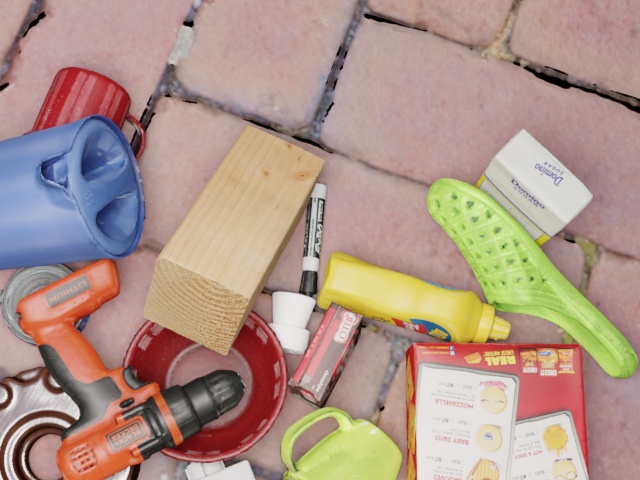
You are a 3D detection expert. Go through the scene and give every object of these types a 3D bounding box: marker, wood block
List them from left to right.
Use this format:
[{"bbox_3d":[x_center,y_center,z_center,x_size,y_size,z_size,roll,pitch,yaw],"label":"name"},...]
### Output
[{"bbox_3d":[-0.079,-0.005,1.019,0.090,0.091,0.205,25,46,2],"label":"wood block"},{"bbox_3d":[-0.007,0.001,1.108,0.020,0.020,0.121,6,78,-3],"label":"marker"}]

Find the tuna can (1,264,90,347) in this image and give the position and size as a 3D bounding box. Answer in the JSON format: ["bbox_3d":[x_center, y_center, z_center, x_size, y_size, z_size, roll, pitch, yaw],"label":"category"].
[{"bbox_3d":[-0.274,0.065,1.068,0.086,0.034,0.086,1,81,-6],"label":"tuna can"}]

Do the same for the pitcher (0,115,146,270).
[{"bbox_3d":[-0.295,-0.029,1.020,0.243,0.149,0.145,-9,34,18],"label":"pitcher"}]

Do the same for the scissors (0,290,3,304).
[{"bbox_3d":[-0.374,0.144,1.055,0.201,0.016,0.096,-34,84,-10],"label":"scissors"}]

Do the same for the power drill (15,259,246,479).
[{"bbox_3d":[-0.185,0.114,0.996,0.184,0.057,0.188,-26,75,-15],"label":"power drill"}]

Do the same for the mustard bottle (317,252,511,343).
[{"bbox_3d":[0.096,0.064,1.062,0.191,0.096,0.058,16,79,-1],"label":"mustard bottle"}]

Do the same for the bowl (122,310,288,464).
[{"bbox_3d":[-0.111,0.139,1.049,0.162,0.055,0.162,0,75,0],"label":"bowl"}]

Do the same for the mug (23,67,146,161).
[{"bbox_3d":[-0.232,-0.117,1.088,0.117,0.093,0.081,24,72,-19],"label":"mug"}]

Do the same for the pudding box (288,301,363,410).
[{"bbox_3d":[0.006,0.115,1.036,0.039,0.113,0.090,28,77,6],"label":"pudding box"}]

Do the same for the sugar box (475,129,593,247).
[{"bbox_3d":[0.202,-0.042,1.050,0.093,0.176,0.048,45,79,6],"label":"sugar box"}]

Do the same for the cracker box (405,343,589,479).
[{"bbox_3d":[0.166,0.207,1.014,0.164,0.072,0.213,0,77,-2],"label":"cracker box"}]
